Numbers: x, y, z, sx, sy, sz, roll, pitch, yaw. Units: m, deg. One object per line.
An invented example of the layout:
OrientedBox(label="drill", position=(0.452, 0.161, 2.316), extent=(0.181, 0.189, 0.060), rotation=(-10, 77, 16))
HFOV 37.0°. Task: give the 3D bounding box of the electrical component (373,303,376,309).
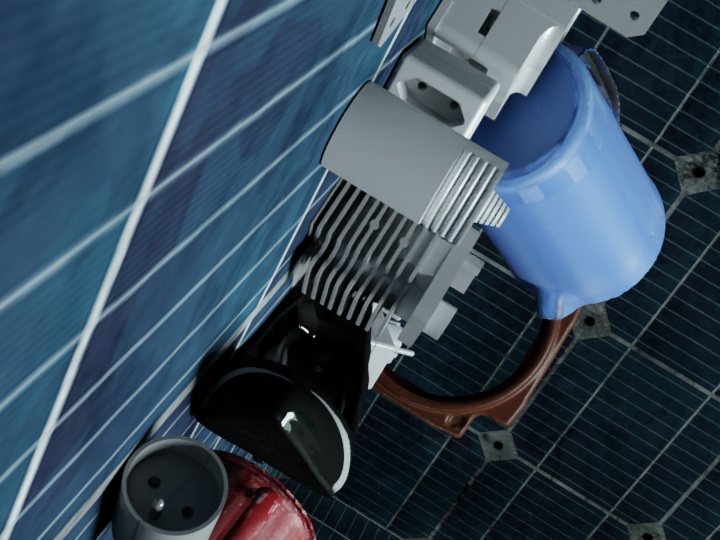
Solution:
OrientedBox(label="electrical component", position=(0.000, 0.000, 0.744), extent=(0.055, 0.047, 0.055), rotation=(-58, 177, -5))

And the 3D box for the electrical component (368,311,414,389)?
OrientedBox(label="electrical component", position=(0.010, 0.055, 0.890), extent=(0.047, 0.076, 0.083), rotation=(-60, -151, 27))

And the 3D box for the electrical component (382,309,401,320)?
OrientedBox(label="electrical component", position=(0.027, -0.012, 0.879), extent=(0.076, 0.066, 0.047), rotation=(-56, 176, -41))

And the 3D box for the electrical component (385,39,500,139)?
OrientedBox(label="electrical component", position=(0.038, -0.081, 0.559), extent=(0.065, 0.047, 0.076), rotation=(-60, 176, 29))

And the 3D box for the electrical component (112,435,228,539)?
OrientedBox(label="electrical component", position=(-0.086, 0.108, 0.470), extent=(0.043, 0.043, 0.081), rotation=(-56, 176, -36))

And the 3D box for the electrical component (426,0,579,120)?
OrientedBox(label="electrical component", position=(0.109, -0.182, 0.594), extent=(0.186, 0.060, 0.105), rotation=(-59, 177, -3))

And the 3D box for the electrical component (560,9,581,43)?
OrientedBox(label="electrical component", position=(0.142, -0.214, 0.800), extent=(0.108, 0.060, 0.108), rotation=(-58, 177, -5))

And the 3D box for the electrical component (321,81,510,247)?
OrientedBox(label="electrical component", position=(0.029, -0.043, 0.471), extent=(0.043, 0.081, 0.043), rotation=(-58, 177, -5))
